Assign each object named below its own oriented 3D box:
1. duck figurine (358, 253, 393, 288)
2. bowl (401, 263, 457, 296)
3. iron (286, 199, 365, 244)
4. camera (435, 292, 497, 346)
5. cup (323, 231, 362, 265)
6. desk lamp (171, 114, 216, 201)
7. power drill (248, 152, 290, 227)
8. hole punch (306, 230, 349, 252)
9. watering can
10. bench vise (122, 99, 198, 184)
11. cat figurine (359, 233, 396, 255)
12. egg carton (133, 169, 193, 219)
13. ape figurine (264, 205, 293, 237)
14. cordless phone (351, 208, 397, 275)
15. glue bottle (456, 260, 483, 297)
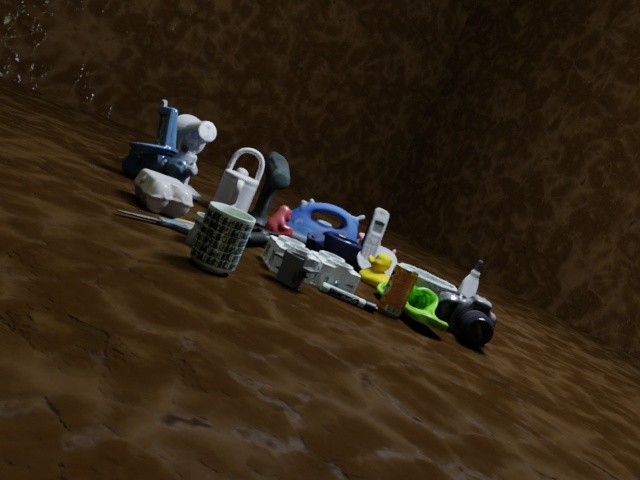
[{"bbox_3d":[0.157,0.079,1.467,0.104,0.086,0.078,27,8,27],"label":"duck figurine"},{"bbox_3d":[0.276,0.129,1.531,0.167,0.075,0.167,23,7,-3],"label":"bowl"},{"bbox_3d":[0.004,-0.049,1.687,0.259,0.141,0.118,22,7,-16],"label":"iron"},{"bbox_3d":[0.330,0.173,1.274,0.143,0.101,0.137,24,7,1],"label":"camera"},{"bbox_3d":[0.033,0.033,1.360,0.092,0.095,0.117,18,9,-37],"label":"cup"},{"bbox_3d":[-0.368,-0.240,1.599,0.118,0.213,0.202,18,9,-37],"label":"desk lamp"},{"bbox_3d":[-0.151,-0.149,1.648,0.076,0.208,0.229,21,7,-20],"label":"power drill"},{"bbox_3d":[0.014,0.005,1.522,0.101,0.091,0.108,22,7,-17],"label":"hole punch"},{"bbox_3d":[-0.220,-0.159,1.558,0.101,0.194,0.172,19,8,-34],"label":"watering can"},{"bbox_3d":[-0.390,-0.238,1.479,0.207,0.220,0.121,24,7,2],"label":"bench vise"},{"bbox_3d":[0.168,0.030,1.738,0.127,0.118,0.067,25,7,7],"label":"cat figurine"},{"bbox_3d":[-0.341,-0.101,1.237,0.108,0.069,0.149,18,9,-37],"label":"egg carton"},{"bbox_3d":[-0.104,-0.047,1.520,0.076,0.092,0.077,19,8,-32],"label":"ape figurine"},{"bbox_3d":[0.171,0.013,1.595,0.148,0.185,0.094,19,8,-31],"label":"cordless phone"},{"bbox_3d":[0.355,0.128,1.391,0.037,0.173,0.078,23,7,-2],"label":"glue bottle"}]
